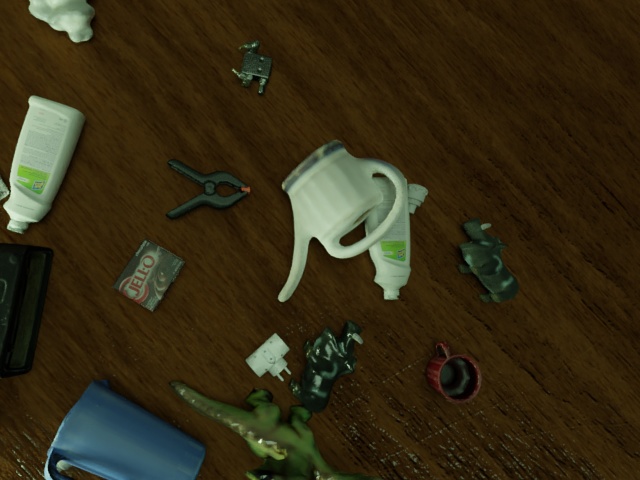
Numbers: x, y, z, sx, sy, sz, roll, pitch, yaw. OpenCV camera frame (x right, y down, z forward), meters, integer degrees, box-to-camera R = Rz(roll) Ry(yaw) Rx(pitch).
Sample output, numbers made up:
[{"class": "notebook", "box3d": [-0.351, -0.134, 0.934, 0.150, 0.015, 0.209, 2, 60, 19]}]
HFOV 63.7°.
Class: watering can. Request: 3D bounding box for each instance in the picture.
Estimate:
[{"class": "watering can", "box3d": [0.003, -0.052, 1.030, 0.346, 0.103, 0.226, -38, 77, 6]}]

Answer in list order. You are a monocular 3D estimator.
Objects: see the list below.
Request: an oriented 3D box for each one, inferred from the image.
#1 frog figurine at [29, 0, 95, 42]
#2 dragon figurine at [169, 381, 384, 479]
[{"class": "frog figurine", "box3d": [-0.508, -0.481, 1.030, 0.139, 0.123, 0.156, -48, 128, -21]}, {"class": "dragon figurine", "box3d": [-0.083, 0.357, 0.889, 0.409, 0.242, 0.123, 23, 84, -8]}]
